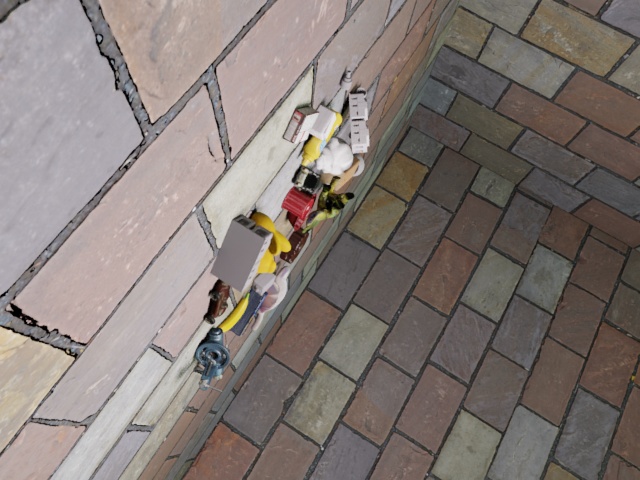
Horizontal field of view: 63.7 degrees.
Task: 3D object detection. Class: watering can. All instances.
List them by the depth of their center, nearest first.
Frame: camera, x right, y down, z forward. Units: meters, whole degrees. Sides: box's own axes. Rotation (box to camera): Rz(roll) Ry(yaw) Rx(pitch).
[{"bbox_3d":[-0.230,0.267,2.227,0.346,0.104,0.225,-61,172,7],"label":"watering can"}]

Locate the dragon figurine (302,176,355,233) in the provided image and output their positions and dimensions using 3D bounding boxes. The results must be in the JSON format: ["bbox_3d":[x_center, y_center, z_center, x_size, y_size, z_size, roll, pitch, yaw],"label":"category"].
[{"bbox_3d":[0.006,-0.100,1.990,0.418,0.122,0.237,-43,171,-46],"label":"dragon figurine"}]

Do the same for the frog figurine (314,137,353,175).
[{"bbox_3d":[0.045,-0.298,1.816,0.160,0.122,0.137,-9,97,-68],"label":"frog figurine"}]
